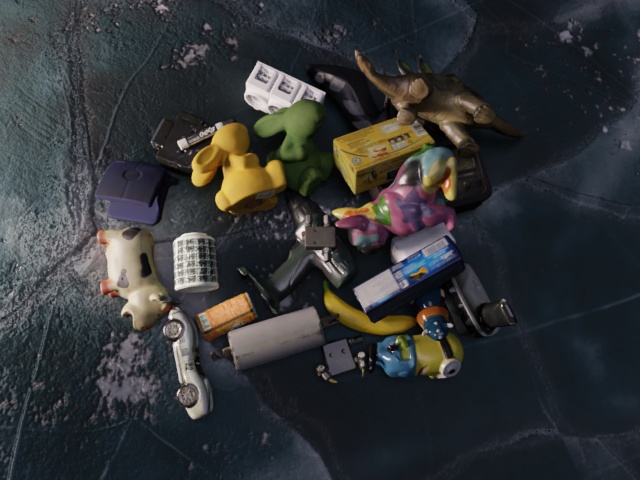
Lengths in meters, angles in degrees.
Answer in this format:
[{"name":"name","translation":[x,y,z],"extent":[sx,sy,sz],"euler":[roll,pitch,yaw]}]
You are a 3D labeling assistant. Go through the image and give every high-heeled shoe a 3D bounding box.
[{"name":"high-heeled shoe","translation":[0.059,-0.275,1.136],"extent":[0.249,0.145,0.086],"euler":[33,38,30]}]

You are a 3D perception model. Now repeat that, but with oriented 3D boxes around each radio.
[{"name":"radio","translation":[0.220,-0.108,1.086],"extent":[0.230,0.073,0.131],"euler":[-15,77,-6]}]

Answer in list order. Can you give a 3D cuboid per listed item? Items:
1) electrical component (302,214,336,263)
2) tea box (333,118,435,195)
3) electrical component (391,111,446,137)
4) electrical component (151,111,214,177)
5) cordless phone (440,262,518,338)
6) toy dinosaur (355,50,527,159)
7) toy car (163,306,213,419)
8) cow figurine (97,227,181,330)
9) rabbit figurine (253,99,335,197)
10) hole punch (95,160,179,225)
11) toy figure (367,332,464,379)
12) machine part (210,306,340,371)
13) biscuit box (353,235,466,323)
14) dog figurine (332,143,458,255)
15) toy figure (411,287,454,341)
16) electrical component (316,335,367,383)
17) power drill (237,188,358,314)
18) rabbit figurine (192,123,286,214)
[{"name":"electrical component","translation":[-0.002,-0.003,0.990],"extent":[0.063,0.021,0.094],"euler":[0,68,-3]},{"name":"tea box","translation":[0.120,-0.165,1.020],"extent":[0.170,0.068,0.098],"euler":[-20,55,-11]},{"name":"electrical component","translation":[0.210,-0.249,1.134],"extent":[0.119,0.047,0.075],"euler":[22,76,1]},{"name":"electrical component","translation":[-0.263,-0.187,1.073],"extent":[0.134,0.058,0.115],"euler":[21,73,0]},{"name":"cordless phone","translation":[0.292,0.105,0.982],"extent":[0.089,0.184,0.146],"euler":[-23,79,-6]},{"name":"toy dinosaur","translation":[0.254,-0.256,1.026],"extent":[0.471,0.105,0.199],"euler":[19,35,-27]},{"name":"toy car","translation":[-0.235,0.217,0.964],"extent":[0.056,0.073,0.201],"euler":[-14,78,-4]},{"name":"cow figurine","translation":[-0.333,0.070,0.992],"extent":[0.127,0.085,0.195],"euler":[-10,76,-1]},{"name":"rabbit figurine","translation":[-0.038,-0.199,1.036],"extent":[0.159,0.170,0.121],"euler":[31,41,20]},{"name":"hole punch","translation":[-0.356,-0.100,1.029],"extent":[0.142,0.092,0.116],"euler":[8,72,0]},{"name":"toy figure","translation":[0.178,0.212,0.999],"extent":[0.180,0.082,0.089],"euler":[3,78,-2]},{"name":"machine part","translation":[-0.079,0.180,0.986],"extent":[0.243,0.079,0.079],"euler":[-17,78,-9]},{"name":"biscuit box","translation":[0.165,0.072,0.985],"extent":[0.203,0.062,0.059],"euler":[-30,56,4]},{"name":"dog figurine","translation":[0.130,-0.071,0.966],"extent":[0.219,0.108,0.191],"euler":[-6,113,-3]},{"name":"toy figure","translation":[0.208,0.130,1.001],"extent":[0.057,0.064,0.154],"euler":[36,29,-32]},{"name":"electrical component","translation":[0.041,0.223,1.002],"extent":[0.102,0.045,0.078],"euler":[-10,78,-7]},{"name":"power drill","translation":[-0.055,0.026,1.031],"extent":[0.207,0.086,0.232],"euler":[-36,72,-19]},{"name":"rabbit figurine","translation":[-0.162,-0.138,1.018],"extent":[0.162,0.122,0.173],"euler":[-14,77,-16]}]
